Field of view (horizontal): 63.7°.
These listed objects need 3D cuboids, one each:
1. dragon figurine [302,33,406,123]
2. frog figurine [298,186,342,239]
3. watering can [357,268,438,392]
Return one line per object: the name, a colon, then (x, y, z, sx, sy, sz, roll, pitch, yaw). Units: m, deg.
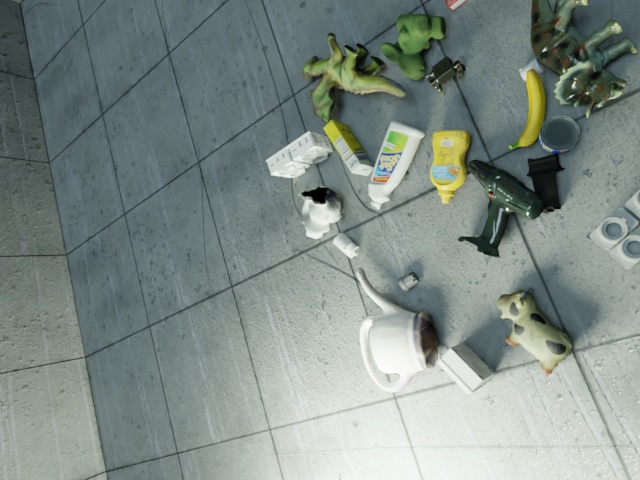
dragon figurine: (0.069, -0.460, 1.546, 0.238, 0.122, 0.418, -56, 51, 29)
frog figurine: (0.005, -0.080, 1.590, 0.138, 0.125, 0.156, 9, 130, 27)
watering can: (0.203, 0.238, 1.412, 0.223, 0.104, 0.350, -13, 81, 33)
